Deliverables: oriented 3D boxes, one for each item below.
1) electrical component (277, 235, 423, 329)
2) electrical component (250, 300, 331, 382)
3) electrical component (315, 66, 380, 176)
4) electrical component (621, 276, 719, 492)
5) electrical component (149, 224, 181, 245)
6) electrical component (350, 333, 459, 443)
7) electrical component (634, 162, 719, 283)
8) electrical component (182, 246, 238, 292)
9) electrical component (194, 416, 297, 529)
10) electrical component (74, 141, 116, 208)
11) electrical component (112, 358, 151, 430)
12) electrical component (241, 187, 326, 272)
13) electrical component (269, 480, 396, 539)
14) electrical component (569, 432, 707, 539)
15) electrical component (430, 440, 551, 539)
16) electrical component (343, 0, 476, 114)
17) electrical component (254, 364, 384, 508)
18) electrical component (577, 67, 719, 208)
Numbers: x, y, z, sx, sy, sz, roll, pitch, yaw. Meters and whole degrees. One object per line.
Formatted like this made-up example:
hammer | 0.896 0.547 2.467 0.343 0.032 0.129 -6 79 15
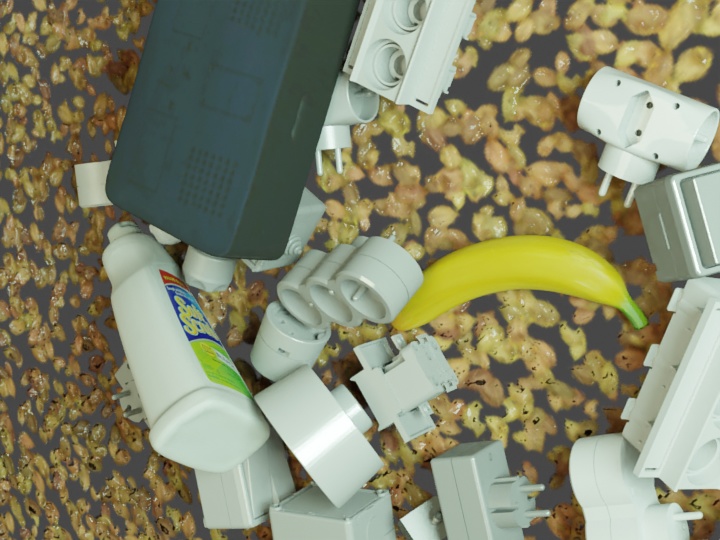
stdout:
electrical component | 0.000 0.000 0.811 0.052 0.073 0.138 50 152 -19
electrical component | -0.058 0.059 0.868 0.055 0.055 0.047 39 121 23
electrical component | -0.027 -0.112 0.824 0.077 0.044 0.079 -2 97 34
electrical component | 0.216 0.069 0.671 0.063 0.079 0.121 47 125 54
electrical component | -0.150 -0.044 0.926 0.061 0.035 0.035 -15 89 33
electrical component | 0.036 0.084 0.815 0.064 0.042 0.081 -36 78 31
electrical component | 0.223 -0.034 0.638 0.096 0.061 0.061 -15 89 -10
electrical component | -0.123 -0.016 0.907 0.043 0.043 0.062 30 111 27
electrical component | -0.098 0.163 0.907 0.061 0.062 0.096 -10 92 35
electrical component | -0.193 -0.096 0.935 0.138 0.052 0.073 -2 96 35
electrical component | -0.186 0.112 0.950 0.047 0.076 0.083 -47 71 30
electrical component | -0.074 -0.045 0.857 0.096 0.061 0.061 42 118 22
electrical component | -0.026 0.211 0.864 0.096 0.062 0.061 -1 101 35
electrical component | 0.194 0.175 0.714 0.074 0.052 0.138 -15 89 35
electrical component | 0.102 0.169 0.779 0.076 0.047 0.083 -13 90 35
electrical component | 0.046 -0.181 0.752 0.079 0.063 0.121 31 114 27
electrical component | -0.025 0.121 0.827 0.060 0.108 0.108 -37 73 -6
electrical component | 0.177 -0.080 0.690 0.077 0.043 0.079 29 113 27
